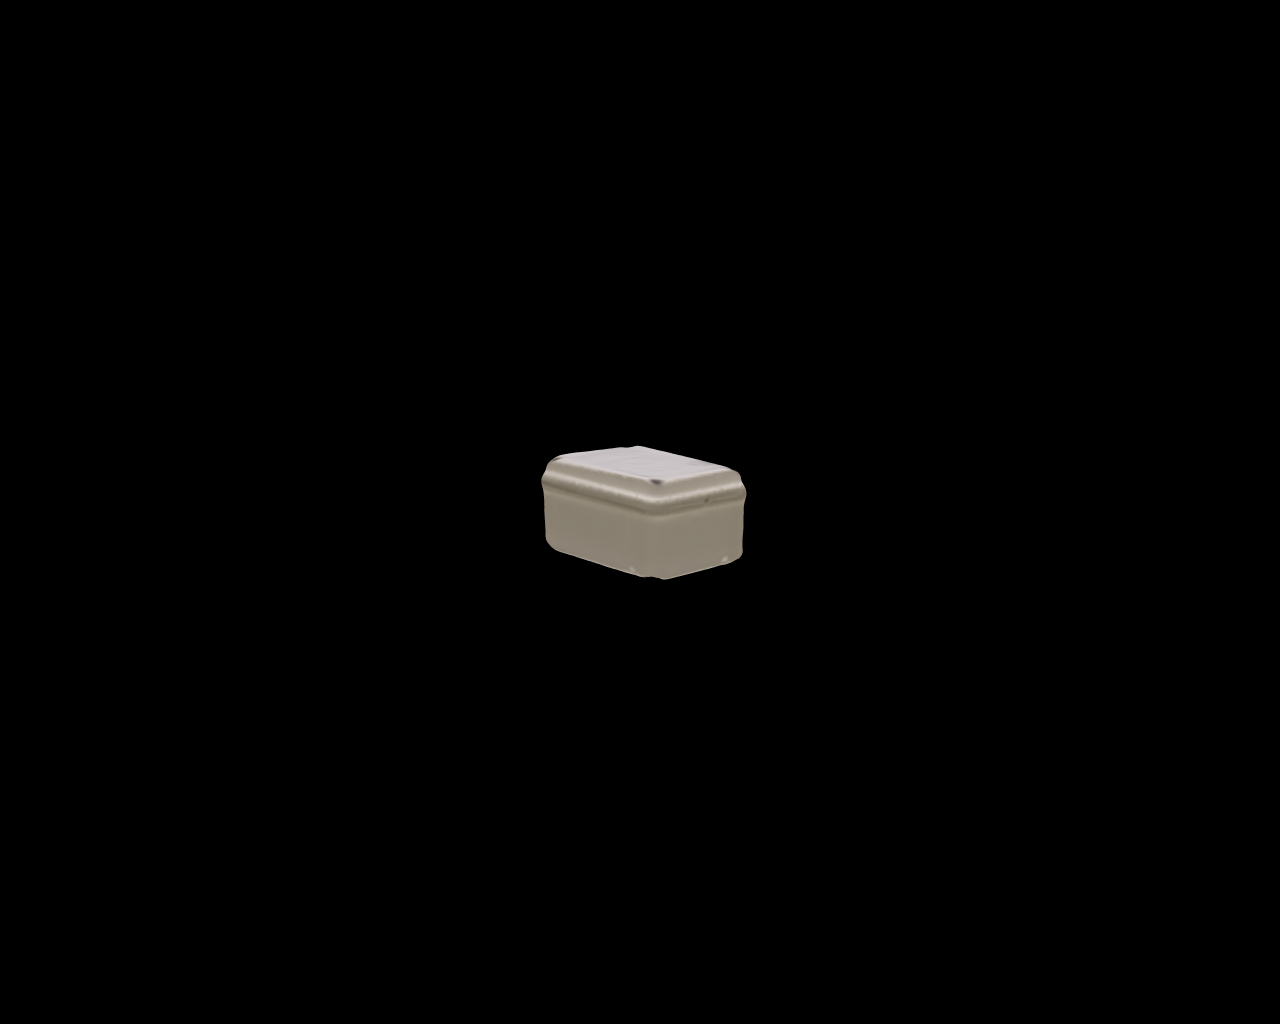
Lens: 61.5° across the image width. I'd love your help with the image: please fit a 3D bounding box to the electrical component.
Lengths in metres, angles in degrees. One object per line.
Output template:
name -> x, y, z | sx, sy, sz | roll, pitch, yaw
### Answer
electrical component -> 0.001, -0.003, 0.650 | 0.078, 0.057, 0.113 | -11, 17, -38
